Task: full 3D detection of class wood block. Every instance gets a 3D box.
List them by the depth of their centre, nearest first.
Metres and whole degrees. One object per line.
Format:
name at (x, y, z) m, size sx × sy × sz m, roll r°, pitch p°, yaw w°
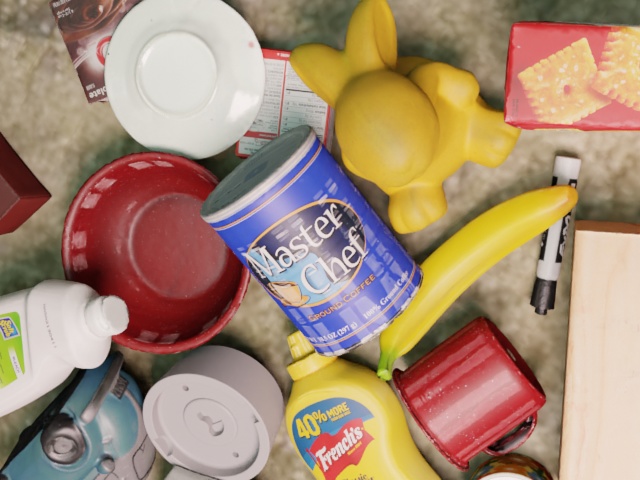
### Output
wood block at (0.221, 0.094, 0.765) m, size 0.090 × 0.090 × 0.206 m, roll 4°, pitch 97°, yaw 14°

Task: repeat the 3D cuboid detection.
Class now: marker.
marker at (0.176, -0.003, 0.803) m, size 0.020 × 0.020 × 0.121 m, roll 11°, pitch 99°, yaw 13°

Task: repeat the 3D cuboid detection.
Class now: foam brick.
foam brick at (-0.278, -0.048, 0.900) m, size 0.053 × 0.051 × 0.078 m, roll -42°, pitch 85°, yaw 15°

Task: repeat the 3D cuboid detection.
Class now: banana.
banana at (0.109, 0.024, 0.802) m, size 0.198 × 0.070 × 0.037 m, roll -46°, pitch 123°, yaw 7°

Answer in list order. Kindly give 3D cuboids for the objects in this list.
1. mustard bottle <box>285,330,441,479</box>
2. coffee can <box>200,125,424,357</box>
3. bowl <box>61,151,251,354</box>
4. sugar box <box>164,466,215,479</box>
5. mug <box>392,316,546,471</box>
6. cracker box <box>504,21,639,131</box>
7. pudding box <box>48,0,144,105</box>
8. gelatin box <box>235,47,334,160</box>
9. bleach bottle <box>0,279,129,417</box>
mustard bottle at (0.026, 0.156, 0.838) m, size 0.096 × 0.058 × 0.191 m, roll -29°, pitch 87°, yaw 34°
coffee can at (-0.005, 0.001, 0.786) m, size 0.103 × 0.102 × 0.140 m, roll -34°, pitch 107°, yaw 15°
bowl at (-0.124, 0.008, 0.864) m, size 0.162 × 0.055 × 0.162 m, roll 2°, pitch 97°, yaw 15°
sugar box at (-0.095, 0.277, 0.871) m, size 0.093 × 0.048 × 0.176 m, roll 17°, pitch 114°, yaw 11°
mug at (0.121, 0.119, 0.802) m, size 0.081 × 0.093 × 0.117 m, roll -38°, pitch 116°, yaw 10°
cracker box at (0.236, -0.102, 0.702) m, size 0.214 × 0.164 × 0.072 m, roll 6°, pitch 100°, yaw 14°
pudding box at (-0.149, -0.171, 0.859) m, size 0.114 × 0.039 × 0.090 m, roll -21°, pitch 91°, yaw 16°
gelatin box at (-0.025, -0.104, 0.839) m, size 0.073 × 0.030 × 0.089 m, roll 8°, pitch 98°, yaw 13°
bleach bottle at (-0.251, 0.097, 0.868) m, size 0.251 × 0.068 × 0.102 m, roll -19°, pitch 91°, yaw 32°
